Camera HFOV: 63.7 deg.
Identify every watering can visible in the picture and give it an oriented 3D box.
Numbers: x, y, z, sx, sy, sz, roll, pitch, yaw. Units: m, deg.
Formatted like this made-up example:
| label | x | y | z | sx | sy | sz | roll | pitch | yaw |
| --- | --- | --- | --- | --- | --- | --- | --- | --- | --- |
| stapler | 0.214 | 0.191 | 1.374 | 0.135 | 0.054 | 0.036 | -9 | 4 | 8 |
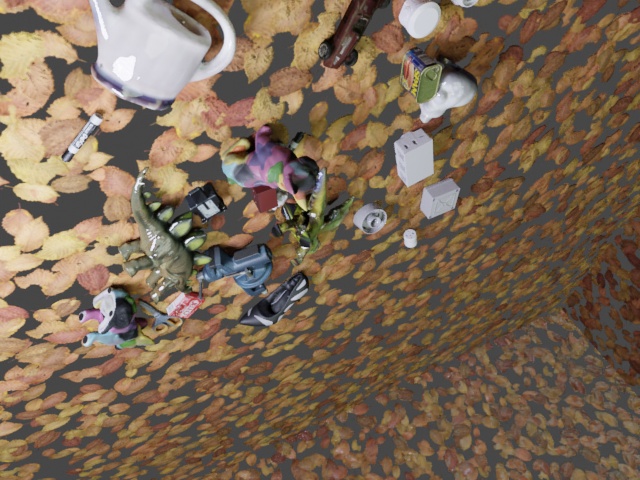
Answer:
| label | x | y | z | sx | sy | sz | roll | pitch | yaw |
| --- | --- | --- | --- | --- | --- | --- | --- | --- | --- |
| watering can | -0.300 | -0.336 | 0.835 | 0.346 | 0.106 | 0.221 | 12 | 128 | -47 |

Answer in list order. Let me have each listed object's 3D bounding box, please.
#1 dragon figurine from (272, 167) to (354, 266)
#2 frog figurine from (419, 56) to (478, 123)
| label | x | y | z | sx | sy | sz | roll | pitch | yaw |
| --- | --- | --- | --- | --- | --- | --- | --- | --- | --- |
| dragon figurine | 0.004 | -0.072 | 1.435 | 0.246 | 0.123 | 0.401 | -30 | 159 | -46 |
| frog figurine | 0.312 | -0.357 | 1.290 | 0.157 | 0.124 | 0.138 | -60 | 157 | 18 |
